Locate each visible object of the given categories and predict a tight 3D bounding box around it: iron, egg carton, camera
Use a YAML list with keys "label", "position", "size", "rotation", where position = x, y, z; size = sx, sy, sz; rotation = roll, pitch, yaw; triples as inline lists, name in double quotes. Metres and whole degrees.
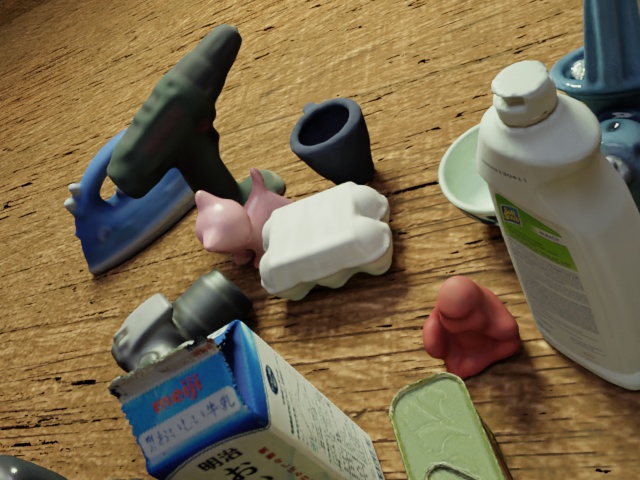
- label: "iron"
  position: [-0.280, -0.079, 0.832]
  size: [0.258, 0.142, 0.118]
  rotation: [-47, 41, -11]
- label: "egg carton"
  position: [0.006, 0.002, 0.610]
  size: [0.150, 0.070, 0.107]
  rotation: [-20, 43, 19]
- label: "camera"
  position: [-0.133, 0.099, 0.595]
  size: [0.137, 0.101, 0.142]
  rotation: [-47, 42, -11]

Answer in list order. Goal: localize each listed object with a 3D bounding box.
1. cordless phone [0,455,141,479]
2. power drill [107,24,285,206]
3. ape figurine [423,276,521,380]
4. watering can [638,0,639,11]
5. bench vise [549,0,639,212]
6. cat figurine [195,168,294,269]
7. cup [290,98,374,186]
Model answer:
- label: "cordless phone"
  position: [-0.157, 0.225, 0.429]
  size: [0.147, 0.186, 0.094]
  rotation: [1, 54, 36]
- label: "power drill"
  position: [-0.137, -0.117, 0.715]
  size: [0.230, 0.209, 0.075]
  rotation: [-46, 41, -10]
- label: "ape figurine"
  position: [0.117, 0.063, 0.457]
  size: [0.077, 0.092, 0.076]
  rotation: [5, 56, 38]
- label: "watering can"
  position: [0.364, -0.245, 0.490]
  size: [0.172, 0.195, 0.100]
  rotation: [-26, 42, 13]
- label: "bench vise"
  position: [0.247, -0.134, 0.451]
  size: [0.121, 0.220, 0.207]
  rotation: [-15, 46, 24]
- label: "cat figurine"
  position: [-0.094, -0.026, 0.669]
  size: [0.067, 0.118, 0.128]
  rotation: [10, 59, 41]
- label: "cup"
  position: [0.019, -0.111, 0.687]
  size: [0.091, 0.095, 0.117]
  rotation: [-35, 41, 2]
